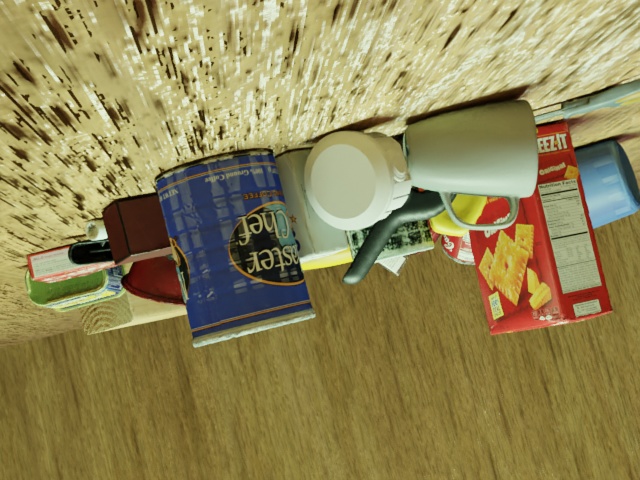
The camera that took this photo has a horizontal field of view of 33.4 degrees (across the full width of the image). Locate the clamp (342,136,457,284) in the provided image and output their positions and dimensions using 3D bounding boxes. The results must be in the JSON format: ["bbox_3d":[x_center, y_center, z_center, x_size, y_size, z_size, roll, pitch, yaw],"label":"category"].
[{"bbox_3d":[0.058,-0.052,0.973,0.171,0.120,0.039,-37,-176,8],"label":"clamp"}]

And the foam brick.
[{"bbox_3d":[-0.147,-0.013,0.957,0.078,0.051,0.053,-12,175,-28],"label":"foam brick"}]

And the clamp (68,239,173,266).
[{"bbox_3d":[-0.161,0.004,1.148,0.165,0.036,0.209,1,-173,12],"label":"clamp"}]

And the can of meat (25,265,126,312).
[{"bbox_3d":[-0.288,0.048,1.263,0.102,0.057,0.084,-15,174,3],"label":"can of meat"}]

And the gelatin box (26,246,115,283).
[{"bbox_3d":[-0.270,0.024,1.175,0.089,0.030,0.073,-14,176,-2],"label":"gelatin box"}]

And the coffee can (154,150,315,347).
[{"bbox_3d":[-0.070,0.008,0.873,0.103,0.140,0.103,-14,176,-1],"label":"coffee can"}]

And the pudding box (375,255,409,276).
[{"bbox_3d":[0.049,-0.005,1.288,0.090,0.039,0.114,33,177,-23],"label":"pudding box"}]

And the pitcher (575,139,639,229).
[{"bbox_3d":[0.326,-0.061,1.533,0.243,0.149,0.144,-20,159,25],"label":"pitcher"}]

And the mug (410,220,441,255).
[{"bbox_3d":[0.103,-0.035,1.356,0.117,0.093,0.081,14,172,3],"label":"mug"}]

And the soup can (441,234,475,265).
[{"bbox_3d":[0.194,-0.027,1.342,0.068,0.068,0.102,-13,141,-16],"label":"soup can"}]

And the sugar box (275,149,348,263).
[{"bbox_3d":[-0.055,-0.015,0.964,0.048,0.093,0.177,-12,174,-39],"label":"sugar box"}]

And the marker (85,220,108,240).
[{"bbox_3d":[-0.183,-0.013,1.054,0.020,0.020,0.120,-17,176,31],"label":"marker"}]

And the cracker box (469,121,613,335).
[{"bbox_3d":[0.231,-0.008,1.199,0.072,0.214,0.164,-11,175,-21],"label":"cracker box"}]

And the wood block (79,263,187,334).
[{"bbox_3d":[-0.224,0.062,1.441,0.090,0.091,0.205,-17,175,32],"label":"wood block"}]

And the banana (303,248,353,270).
[{"bbox_3d":[-0.019,0.009,1.205,0.198,0.037,0.069,-4,-157,29],"label":"banana"}]

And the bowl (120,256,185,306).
[{"bbox_3d":[-0.152,0.030,1.257,0.162,0.055,0.162,6,-166,-2],"label":"bowl"}]

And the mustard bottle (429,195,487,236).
[{"bbox_3d":[0.139,-0.053,1.096,0.058,0.096,0.191,10,-179,5],"label":"mustard bottle"}]

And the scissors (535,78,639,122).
[{"bbox_3d":[0.256,-0.128,1.030,0.202,0.016,0.096,-16,175,29],"label":"scissors"}]
